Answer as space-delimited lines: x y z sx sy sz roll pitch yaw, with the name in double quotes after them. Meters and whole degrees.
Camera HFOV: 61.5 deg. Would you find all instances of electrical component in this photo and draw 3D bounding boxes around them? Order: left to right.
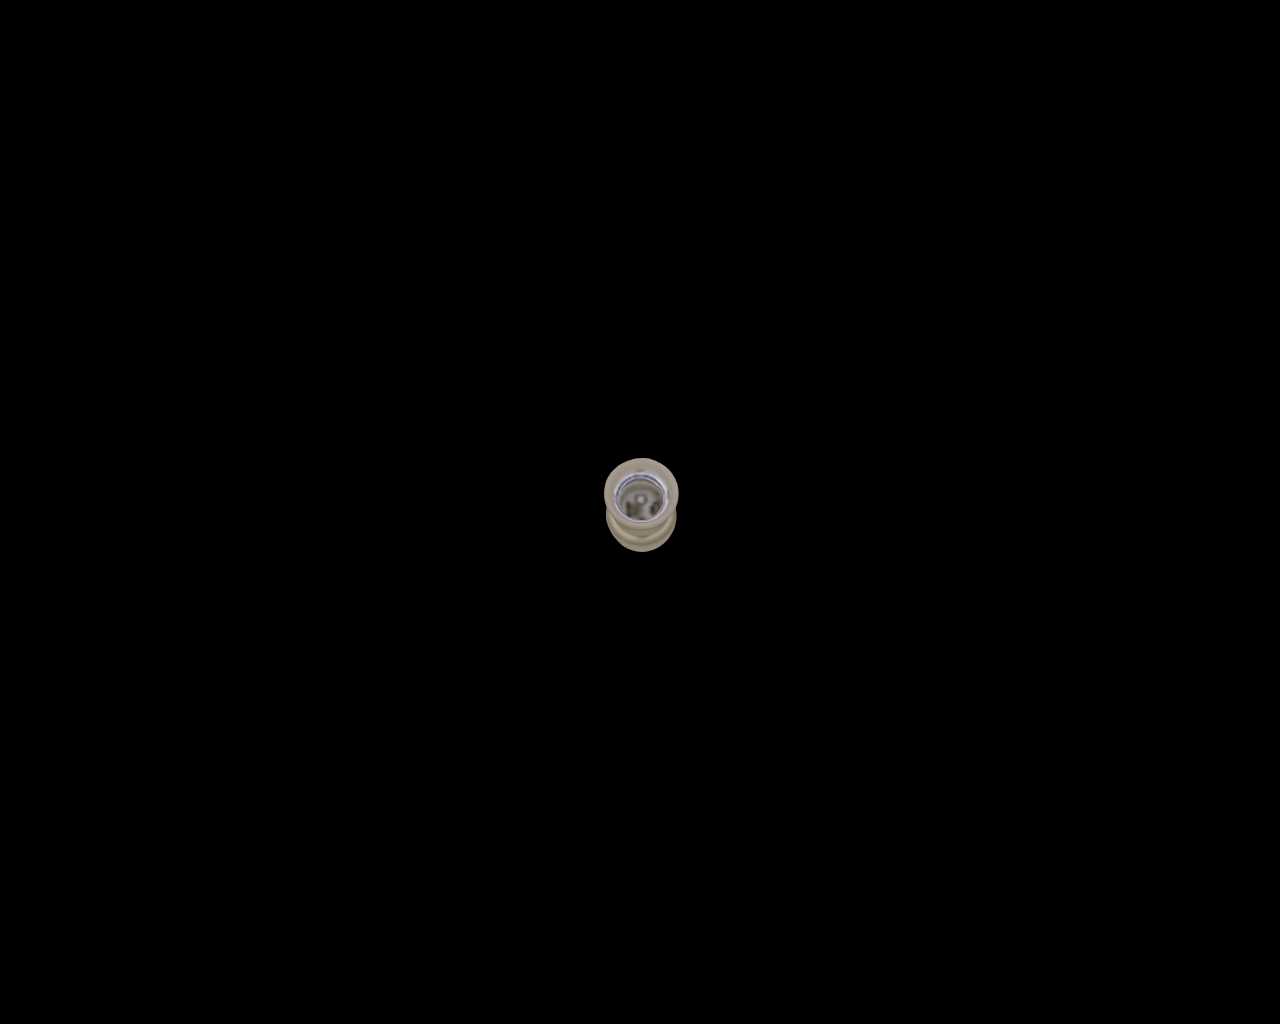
0.001 -0.003 0.650 0.045 0.045 0.055 0 -20 0 "electrical component"
